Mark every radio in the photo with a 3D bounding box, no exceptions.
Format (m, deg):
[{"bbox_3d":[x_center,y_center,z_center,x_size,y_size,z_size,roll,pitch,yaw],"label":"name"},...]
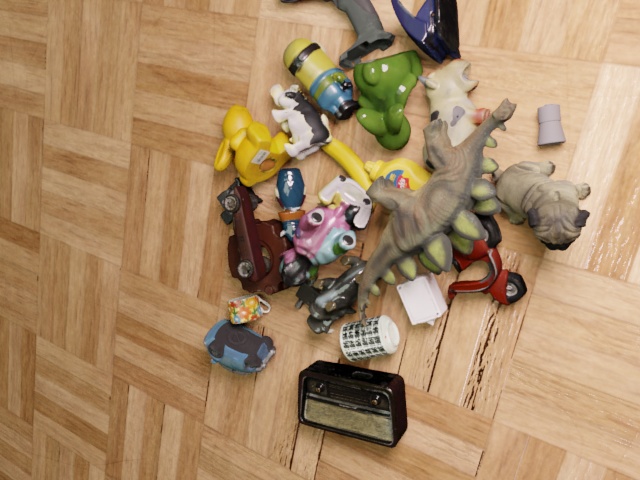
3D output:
[{"bbox_3d":[0.066,0.338,1.135,0.230,0.073,0.131,4,101,27],"label":"radio"}]

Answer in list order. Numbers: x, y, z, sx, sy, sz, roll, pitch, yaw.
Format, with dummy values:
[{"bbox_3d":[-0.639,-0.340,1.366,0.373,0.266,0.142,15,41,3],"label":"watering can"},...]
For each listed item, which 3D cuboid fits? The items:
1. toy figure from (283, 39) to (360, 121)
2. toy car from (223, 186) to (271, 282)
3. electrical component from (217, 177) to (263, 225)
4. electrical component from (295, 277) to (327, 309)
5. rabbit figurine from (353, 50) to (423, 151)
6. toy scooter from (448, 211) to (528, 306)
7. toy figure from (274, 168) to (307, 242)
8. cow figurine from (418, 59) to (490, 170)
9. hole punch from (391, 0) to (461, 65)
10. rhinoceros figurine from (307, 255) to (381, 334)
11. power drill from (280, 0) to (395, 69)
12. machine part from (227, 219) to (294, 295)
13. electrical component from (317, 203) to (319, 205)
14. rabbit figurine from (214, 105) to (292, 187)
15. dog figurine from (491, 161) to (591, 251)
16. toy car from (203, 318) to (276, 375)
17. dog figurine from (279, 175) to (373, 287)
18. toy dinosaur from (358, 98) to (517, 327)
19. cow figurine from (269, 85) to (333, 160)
[{"bbox_3d":[0.003,-0.313,1.038,0.082,0.089,0.180,-39,78,20],"label":"toy figure"},{"bbox_3d":[-0.154,-0.011,1.117,0.053,0.089,0.202,-13,91,25],"label":"toy car"},{"bbox_3d":[-0.193,-0.080,1.210,0.119,0.048,0.075,-37,81,27],"label":"electrical component"},{"bbox_3d":[-0.018,0.121,1.169,0.063,0.021,0.094,37,114,17],"label":"electrical component"},{"bbox_3d":[0.129,-0.240,0.966,0.121,0.159,0.170,-8,111,19],"label":"rabbit figurine"},{"bbox_3d":[0.276,0.043,0.970,0.135,0.075,0.183,-24,92,29],"label":"toy scooter"},{"bbox_3d":[-0.058,-0.073,1.133,0.064,0.058,0.154,0,100,21],"label":"toy figure"},{"bbox_3d":[0.228,-0.216,0.944,0.127,0.085,0.194,16,108,19],"label":"cow figurine"},{"bbox_3d":[0.182,-0.363,0.914,0.092,0.142,0.115,-8,82,27],"label":"hole punch"},{"bbox_3d":[0.040,0.113,1.093,0.190,0.112,0.073,-48,59,14],"label":"rhinoceros figurine"},{"bbox_3d":[0.041,-0.432,1.009,0.232,0.086,0.207,-20,82,27],"label":"power drill"},{"bbox_3d":[-0.128,0.036,1.192,0.180,0.056,0.179,5,101,28],"label":"machine part"},{"bbox_3d":[0.021,-0.033,1.109,0.078,0.045,0.102,15,109,3],"label":"electrical component"},{"bbox_3d":[-0.154,-0.206,1.146,0.162,0.122,0.173,-50,61,35],"label":"rabbit figurine"},{"bbox_3d":[0.336,-0.063,0.851,0.173,0.190,0.121,20,108,25],"label":"dog figurine"},{"bbox_3d":[-0.186,0.259,1.248,0.162,0.109,0.102,22,132,11],"label":"toy car"},{"bbox_3d":[-0.002,-0.003,1.050,0.108,0.191,0.219,34,144,-5],"label":"dog figurine"},{"bbox_3d":[0.173,-0.038,0.914,0.199,0.105,0.471,48,123,13],"label":"toy dinosaur"},{"bbox_3d":[-0.041,-0.250,1.072,0.098,0.068,0.167,-25,75,17],"label":"cow figurine"}]
